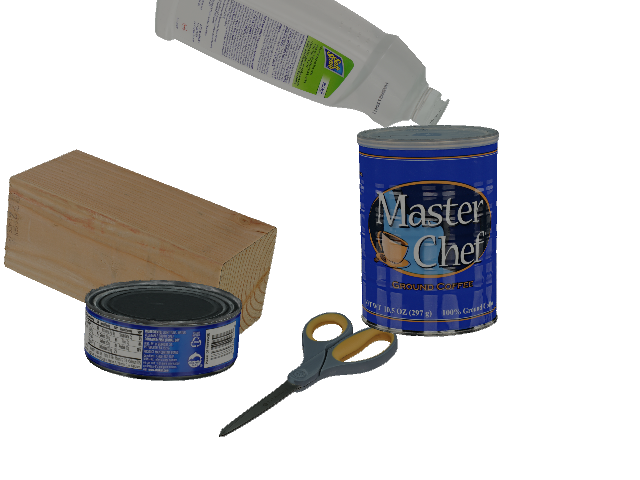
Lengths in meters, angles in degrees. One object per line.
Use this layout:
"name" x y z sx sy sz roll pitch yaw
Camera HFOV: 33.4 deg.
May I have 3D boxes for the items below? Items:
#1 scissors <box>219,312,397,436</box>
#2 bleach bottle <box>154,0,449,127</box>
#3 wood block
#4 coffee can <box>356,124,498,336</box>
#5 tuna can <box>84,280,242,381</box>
"scissors" -0.023 0.111 0.944 0.201 0.016 0.096 -19 34 -29
"bleach bottle" -0.013 -0.158 0.880 0.251 0.068 0.103 30 -35 6
"wood block" -0.152 0.007 0.892 0.206 0.090 0.090 21 27 19
"coffee can" 0.080 -0.011 0.788 0.103 0.140 0.103 -2 11 0
"tuna can" -0.087 0.048 0.588 0.086 0.034 0.086 4 12 -1
